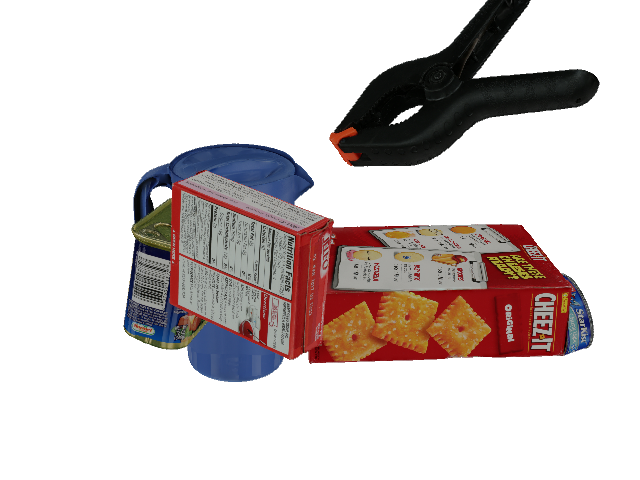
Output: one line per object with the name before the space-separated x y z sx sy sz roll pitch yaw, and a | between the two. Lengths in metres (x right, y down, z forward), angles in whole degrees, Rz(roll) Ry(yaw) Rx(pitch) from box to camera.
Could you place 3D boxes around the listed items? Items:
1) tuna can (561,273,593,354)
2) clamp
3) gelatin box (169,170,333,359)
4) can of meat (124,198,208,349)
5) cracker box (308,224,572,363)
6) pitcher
tuna can | 0.260 0.081 1.158 0.033 0.086 0.086 -17 3 -11
clamp | 0.091 -0.092 0.688 0.039 0.171 0.120 48 8 -41
gelatin box | -0.037 0.012 0.556 0.089 0.073 0.030 21 31 30
can of meat | -0.106 0.024 0.802 0.057 0.084 0.102 15 21 9
cracker box | 0.090 0.044 0.931 0.213 0.072 0.164 -1 20 -4
pitcher | -0.103 0.025 1.149 0.149 0.243 0.144 22 31 39
